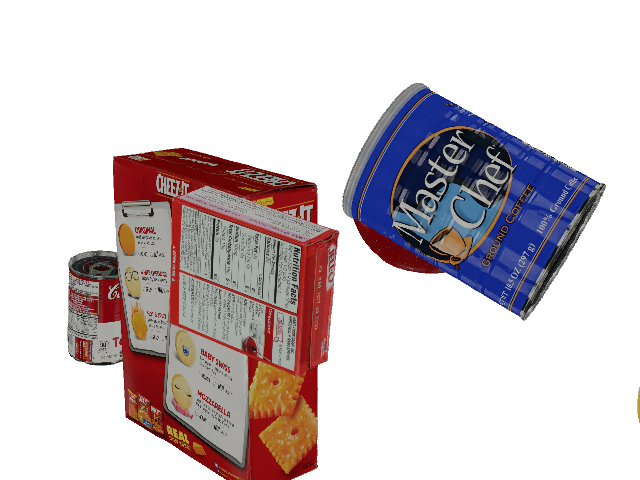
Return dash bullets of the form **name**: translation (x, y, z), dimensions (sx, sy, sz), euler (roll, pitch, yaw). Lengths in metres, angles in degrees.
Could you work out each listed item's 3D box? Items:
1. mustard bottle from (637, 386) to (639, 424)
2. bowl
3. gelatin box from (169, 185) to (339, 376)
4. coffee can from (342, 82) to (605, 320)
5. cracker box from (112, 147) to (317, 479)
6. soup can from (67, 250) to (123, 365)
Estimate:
- **mustard bottle**: translation (0.223, 0.101, 0.568), dimensions (0.096, 0.058, 0.191), euler (-4, 36, 0)
- **bowl**: translation (0.100, -0.012, 1.020), dimensions (0.162, 0.055, 0.162), euler (3, 24, -1)
- **gelatin box**: translation (-0.035, 0.019, 0.543), dimensions (0.089, 0.073, 0.030), euler (18, 27, 30)
- **coffee can**: translation (0.100, -0.027, 0.706), dimensions (0.140, 0.103, 0.102), euler (31, 9, 15)
- **cracker box**: translation (-0.076, 0.051, 0.774), dimensions (0.071, 0.214, 0.164), euler (-14, 21, -40)
- **soup can**: translation (-0.228, 0.070, 1.108), dimensions (0.068, 0.102, 0.068), euler (5, 21, -2)
